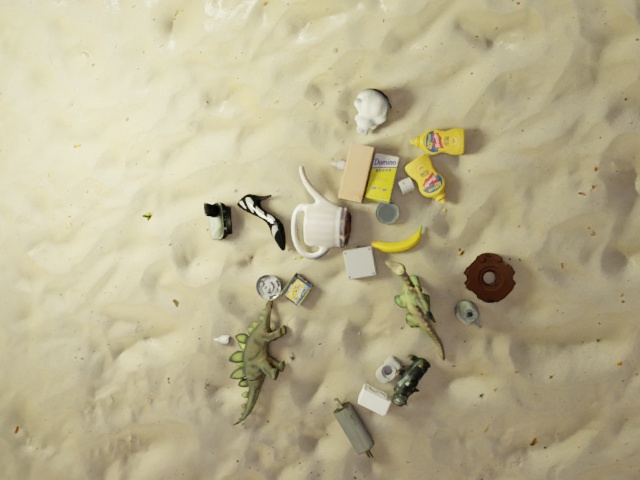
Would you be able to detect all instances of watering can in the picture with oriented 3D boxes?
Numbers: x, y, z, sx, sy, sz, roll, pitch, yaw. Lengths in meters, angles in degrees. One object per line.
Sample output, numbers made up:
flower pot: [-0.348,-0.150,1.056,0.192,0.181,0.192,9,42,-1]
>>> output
watering can: [0.006,-0.096,1.899,0.224,0.104,0.345,4,97,8]

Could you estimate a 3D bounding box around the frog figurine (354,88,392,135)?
frog figurine: [0.179,-0.471,1.893,0.137,0.122,0.160,37,82,-12]

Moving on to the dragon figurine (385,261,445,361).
dragon figurine: [0.346,0.244,1.778,0.122,0.241,0.413,-31,82,3]
